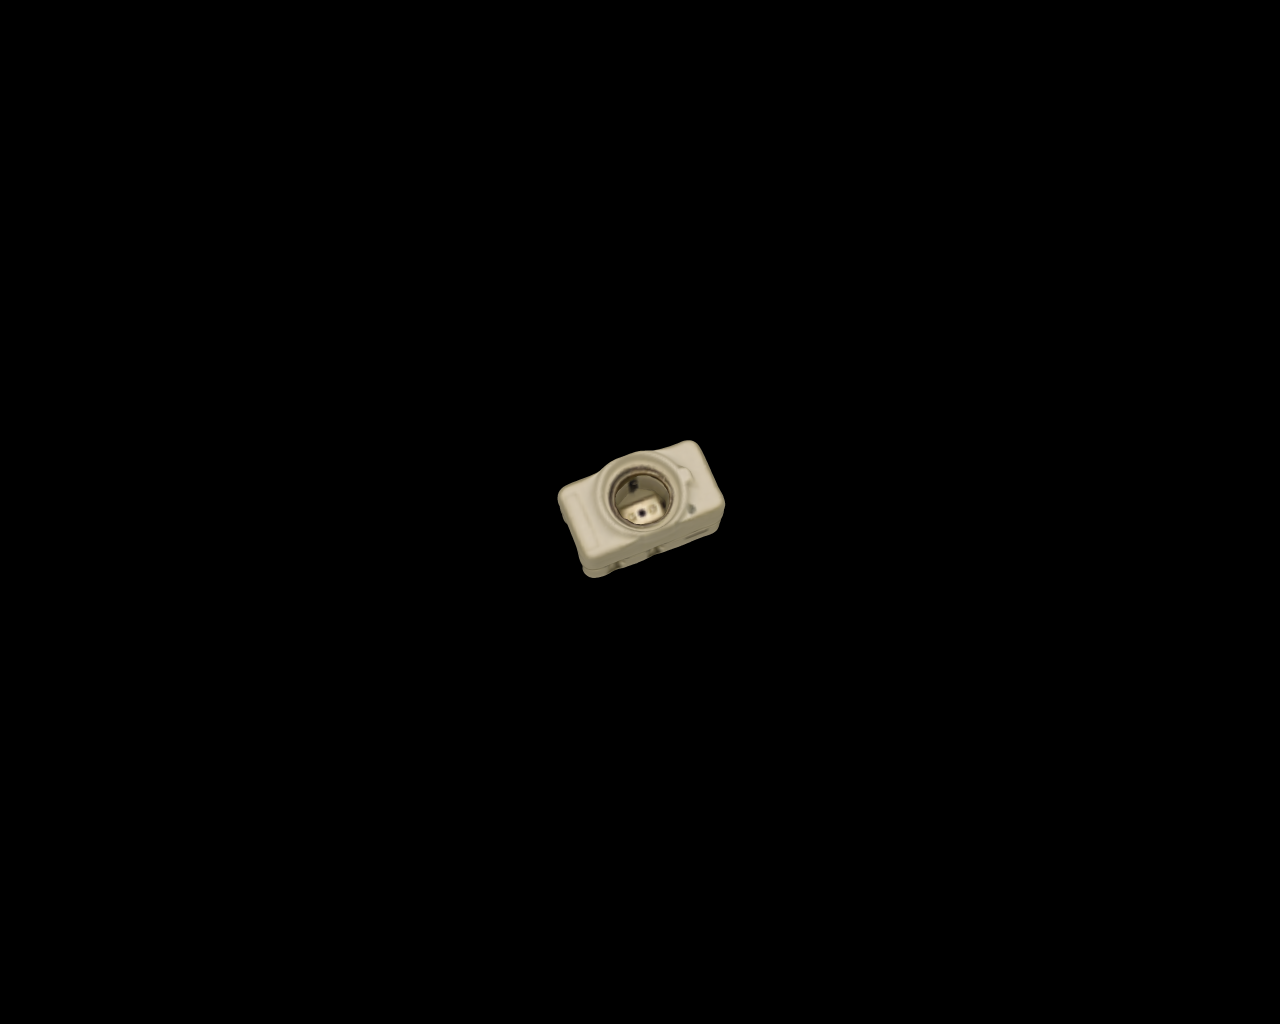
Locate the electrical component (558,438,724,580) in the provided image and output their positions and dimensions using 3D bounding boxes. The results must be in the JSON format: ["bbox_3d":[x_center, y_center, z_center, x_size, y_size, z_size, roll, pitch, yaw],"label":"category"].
[{"bbox_3d":[0.001,-0.003,0.650,0.089,0.050,0.055,-21,-18,-7],"label":"electrical component"}]
